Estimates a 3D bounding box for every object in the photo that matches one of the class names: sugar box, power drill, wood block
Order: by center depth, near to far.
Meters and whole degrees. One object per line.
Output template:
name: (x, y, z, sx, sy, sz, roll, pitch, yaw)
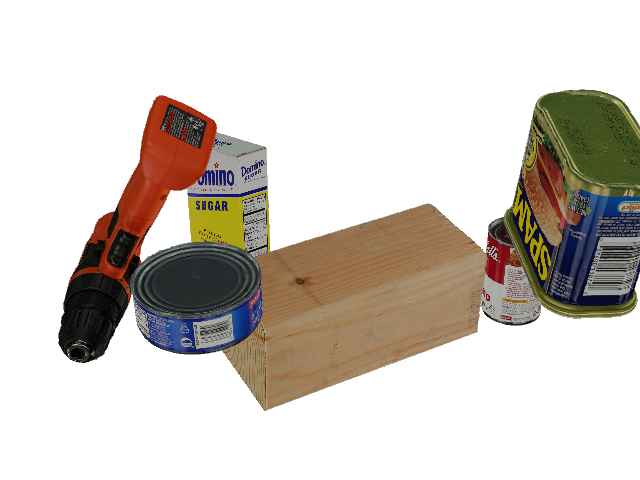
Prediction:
power drill: (-0.154, -0.012, 0.869, 0.057, 0.188, 0.184, 26, 30, -16)
wood block: (0.026, 0.051, 0.893, 0.205, 0.090, 0.091, -17, 39, -23)
sugar box: (-0.096, -0.018, 1.110, 0.048, 0.176, 0.093, -23, 29, -38)

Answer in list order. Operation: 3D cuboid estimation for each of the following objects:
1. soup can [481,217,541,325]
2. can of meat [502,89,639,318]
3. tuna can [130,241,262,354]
soup can: (0.214, 0.033, 1.170, 0.068, 0.102, 0.068, 0, 30, 0)
can of meat: (0.143, -0.022, 0.580, 0.057, 0.084, 0.102, 0, 38, -7)
tuna can: (-0.081, 0.037, 0.705, 0.086, 0.034, 0.086, -2, 33, 1)
